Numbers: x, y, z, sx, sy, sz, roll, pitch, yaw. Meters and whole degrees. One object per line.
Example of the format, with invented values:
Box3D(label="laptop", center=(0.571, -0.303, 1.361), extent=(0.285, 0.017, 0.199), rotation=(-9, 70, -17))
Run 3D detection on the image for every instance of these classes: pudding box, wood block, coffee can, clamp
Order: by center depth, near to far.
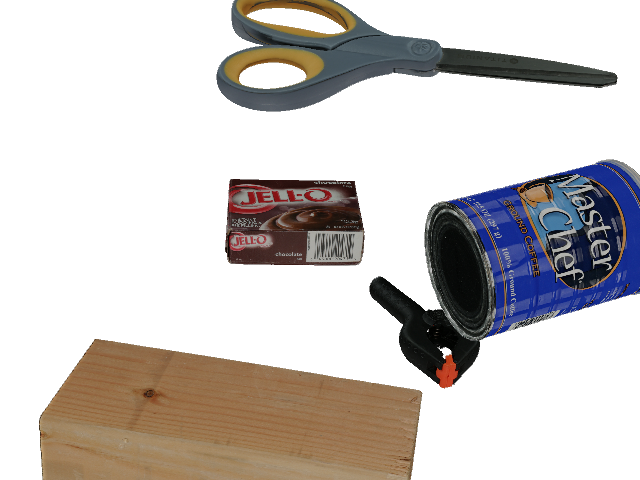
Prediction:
Box3D(label="wood block", center=(-0.050, 0.131, 0.633), extent=(0.206, 0.090, 0.090), rotation=(8, 28, 8))
Box3D(label="coffee can", center=(0.160, 0.006, 0.774), extent=(0.140, 0.103, 0.103), rotation=(-14, 4, -16))
Box3D(label="pudding box", center=(-0.023, -0.017, 0.900), extent=(0.113, 0.039, 0.090), rotation=(2, 31, -5))
Box3D(label="clamp", center=(0.125, 0.085, 1.077), extent=(0.120, 0.039, 0.171), rotation=(-7, 33, -9))

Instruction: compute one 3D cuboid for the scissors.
Box3D(label="scissors", center=(0.035, -0.082, 0.532), extent=(0.202, 0.096, 0.016), rotation=(21, -37, 21))
